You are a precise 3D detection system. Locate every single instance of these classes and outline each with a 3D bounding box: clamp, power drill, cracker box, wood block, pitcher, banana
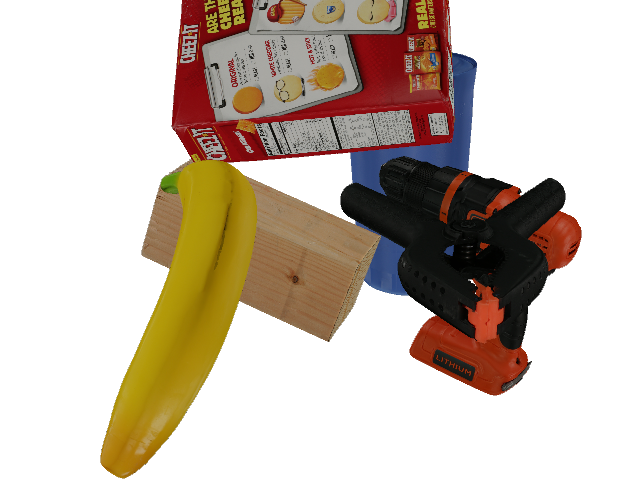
[{"bbox_3d":[0.087,0.004,0.712,0.164,0.036,0.210,0,25,8],"label":"clamp"},{"bbox_3d":[0.124,0.029,0.924,0.185,0.188,0.057,25,40,30],"label":"power drill"},{"bbox_3d":[-0.003,-0.150,0.856,0.214,0.164,0.072,-5,-28,10],"label":"cracker box"},{"bbox_3d":[-0.059,0.005,1.052,0.206,0.091,0.090,25,26,9],"label":"wood block"},{"bbox_3d":[0.098,-0.075,1.114,0.149,0.243,0.145,-8,24,-14],"label":"pitcher"},{"bbox_3d":[-0.061,0.020,0.511,0.037,0.197,0.070,29,-52,-21],"label":"banana"}]
